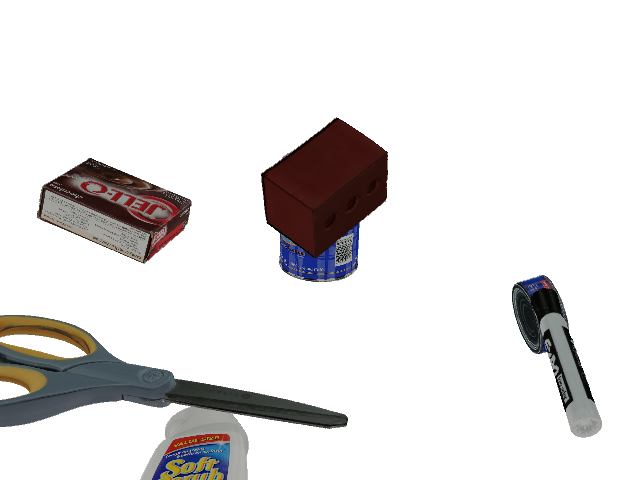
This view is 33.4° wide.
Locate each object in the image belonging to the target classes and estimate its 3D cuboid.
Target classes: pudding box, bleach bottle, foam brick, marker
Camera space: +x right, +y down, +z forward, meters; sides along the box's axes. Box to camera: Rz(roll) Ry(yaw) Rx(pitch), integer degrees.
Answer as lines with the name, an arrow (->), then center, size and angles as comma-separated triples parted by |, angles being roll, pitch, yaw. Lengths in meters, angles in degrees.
pudding box -> -0.187, -0.029, 0.977 | 0.113, 0.039, 0.090 | 21, 24, 9
bleach bottle -> -0.112, 0.209, 0.891 | 0.102, 0.068, 0.251 | -2, 24, -1
foam brick -> 0.004, -0.037, 0.747 | 0.051, 0.053, 0.078 | 35, 59, 28
marker -> 0.155, 0.073, 0.681 | 0.020, 0.020, 0.121 | 0, 39, -4

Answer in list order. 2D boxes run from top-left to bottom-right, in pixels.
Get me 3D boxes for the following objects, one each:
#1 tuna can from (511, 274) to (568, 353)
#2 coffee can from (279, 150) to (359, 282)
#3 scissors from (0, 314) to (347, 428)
tuna can -> 0.248, 0.084, 1.210 | 0.033, 0.086, 0.086 | -16, 2, -7
coffee can -> 0.000, -0.033, 1.337 | 0.103, 0.140, 0.103 | 1, 27, -1
scissors -> -0.097, 0.076, 0.507 | 0.202, 0.016, 0.096 | 15, 28, 26
